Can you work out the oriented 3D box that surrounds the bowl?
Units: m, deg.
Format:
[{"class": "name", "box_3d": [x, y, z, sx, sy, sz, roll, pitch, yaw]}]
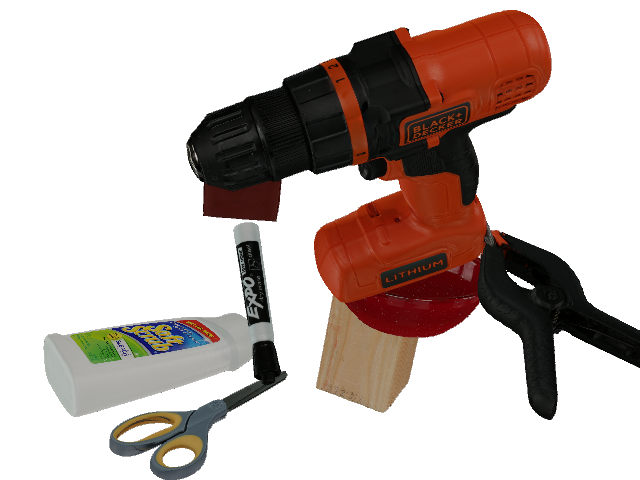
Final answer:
[{"class": "bowl", "box_3d": [0.081, 0.047, 1.001, 0.162, 0.055, 0.162, 5, 20, -2]}]

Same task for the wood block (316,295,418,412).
[{"class": "wood block", "box_3d": [0.067, 0.076, 1.214, 0.090, 0.206, 0.090, 18, 24, 18]}]

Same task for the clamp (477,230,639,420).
[{"class": "clamp", "box_3d": [0.179, 0.054, 0.786, 0.120, 0.039, 0.171, -3, 45, -20]}]

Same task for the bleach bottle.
[{"class": "bleach bottle", "box_3d": [-0.174, 0.124, 1.200, 0.250, 0.068, 0.103, -12, 31, -29]}]

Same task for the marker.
[{"class": "marker", "box_3d": [-0.045, 0.044, 0.756, 0.020, 0.121, 0.020, -8, -26, -4]}]

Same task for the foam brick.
[{"class": "foam brick", "box_3d": [-0.078, -0.056, 1.089, 0.078, 0.051, 0.053, 5, 31, 0]}]

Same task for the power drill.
[{"class": "power drill", "box_3d": [0.028, -0.034, 0.579, 0.184, 0.057, 0.187, -18, -27, -5]}]

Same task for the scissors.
[{"class": "scissors", "box_3d": [-0.094, 0.170, 0.985, 0.201, 0.016, 0.096, -12, 33, -31]}]
